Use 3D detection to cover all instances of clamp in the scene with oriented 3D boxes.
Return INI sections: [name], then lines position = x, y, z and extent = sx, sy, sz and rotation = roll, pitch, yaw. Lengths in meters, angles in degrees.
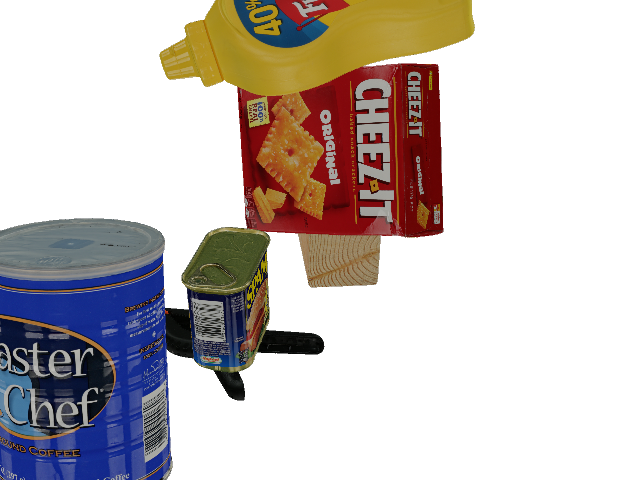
[clamp]
position = -0.123, 0.125, 1.261
extent = 0.210, 0.036, 0.164
rotation = 15, 23, 25

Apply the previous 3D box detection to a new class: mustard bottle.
[mustard bottle]
position = -0.008, -0.139, 0.670
extent = 0.191, 0.096, 0.058
rotation = -18, -37, 0

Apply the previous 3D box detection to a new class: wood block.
[wood block]
position = 0.018, -0.027, 1.416
extent = 0.090, 0.090, 0.206
rotation = -2, 27, -6

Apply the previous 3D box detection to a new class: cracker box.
[cracker box]
position = 0.015, -0.088, 1.067
extent = 0.214, 0.164, 0.071
rotation = 3, 8, 41

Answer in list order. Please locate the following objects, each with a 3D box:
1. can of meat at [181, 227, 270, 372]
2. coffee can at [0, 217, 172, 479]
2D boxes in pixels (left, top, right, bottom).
[can of meat]
position = -0.076, 0.050, 0.902
extent = 0.057, 0.084, 0.102
rotation = 5, 29, 10
[coffee can]
position = -0.137, 0.067, 0.606
extent = 0.103, 0.140, 0.103
rotation = 0, 15, 0
